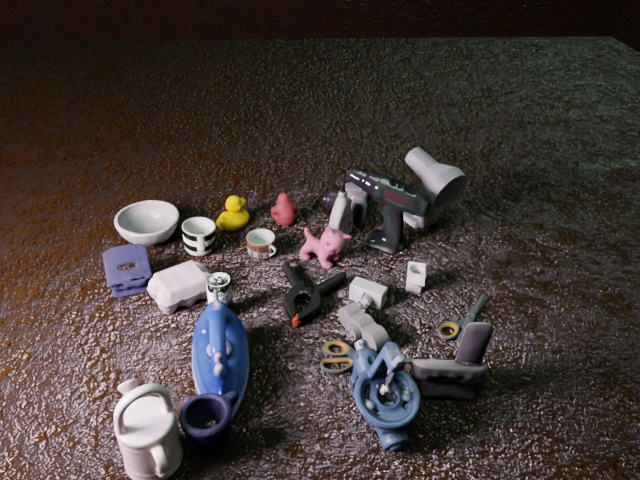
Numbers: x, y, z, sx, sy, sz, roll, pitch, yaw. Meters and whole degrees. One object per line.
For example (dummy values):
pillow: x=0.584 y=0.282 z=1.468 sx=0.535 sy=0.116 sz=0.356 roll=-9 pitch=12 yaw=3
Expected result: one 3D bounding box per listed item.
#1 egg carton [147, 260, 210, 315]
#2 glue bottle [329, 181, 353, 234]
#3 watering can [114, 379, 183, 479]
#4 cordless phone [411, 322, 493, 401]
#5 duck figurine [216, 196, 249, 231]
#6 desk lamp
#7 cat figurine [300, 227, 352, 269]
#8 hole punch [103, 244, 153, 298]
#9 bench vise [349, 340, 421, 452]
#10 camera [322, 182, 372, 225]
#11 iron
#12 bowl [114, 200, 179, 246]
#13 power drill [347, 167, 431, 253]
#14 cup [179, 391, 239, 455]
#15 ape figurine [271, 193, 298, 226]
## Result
egg carton: x=-0.323 y=0.109 z=1.346 sx=0.151 sy=0.069 sz=0.107 roll=-22 pitch=43 yaw=-30
glue bottle: x=0.059 y=-0.083 z=1.543 sx=0.037 sy=0.173 sz=0.078 roll=27 pitch=43 yaw=30
watering can: x=-0.298 y=0.311 z=0.968 sx=0.172 sy=0.194 sz=0.101 roll=24 pitch=42 yaw=27
cordless phone: x=0.262 y=0.223 z=1.131 sx=0.147 sy=0.185 sz=0.094 roll=0 pitch=36 yaw=-3
duck figurine: x=-0.244 y=-0.081 z=1.595 sx=0.077 sy=0.086 sz=0.105 roll=27 pitch=43 yaw=29
desk lamp: x=0.297 y=-0.140 z=1.601 sx=0.118 sy=0.214 sz=0.202 roll=-23 pitch=43 yaw=-30
cat figurine: x=0.013 y=0.005 z=1.468 sx=0.127 sy=0.118 sz=0.067 roll=19 pitch=39 yaw=21
hole punch: x=-0.455 y=0.072 z=1.370 sx=0.109 sy=0.091 sz=0.100 roll=-12 pitch=39 yaw=-19
bench vise: x=0.102 y=0.251 z=1.053 sx=0.122 sy=0.220 sz=0.206 roll=-21 pitch=43 yaw=-29
camera: x=0.082 y=-0.128 z=1.666 sx=0.136 sy=0.101 sz=0.143 roll=10 pitch=37 yaw=10
iron: x=-0.199 y=0.225 z=1.137 sx=0.119 sy=0.141 sz=0.258 roll=-5 pitch=37 yaw=-10
bowl: x=-0.456 y=-0.033 z=1.527 sx=0.167 sy=0.075 sz=0.167 roll=2 pitch=36 yaw=-1
power drill: x=0.172 y=-0.076 z=1.512 sx=0.229 sy=0.208 sz=0.076 roll=15 pitch=38 yaw=16
cup: x=-0.192 y=0.331 z=1.032 sx=0.091 sy=0.095 sz=0.118 roll=29 pitch=44 yaw=31
ape figurine: x=-0.099 y=-0.092 z=1.614 sx=0.078 sy=0.092 sz=0.076 roll=-2 pitch=37 yaw=-6
